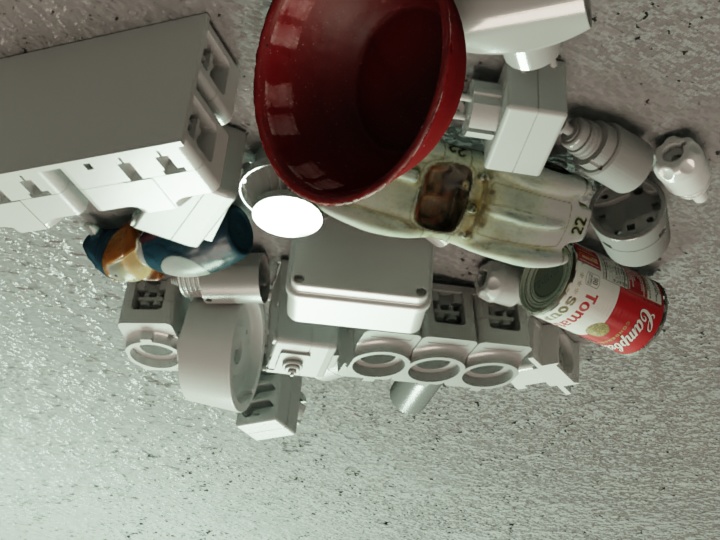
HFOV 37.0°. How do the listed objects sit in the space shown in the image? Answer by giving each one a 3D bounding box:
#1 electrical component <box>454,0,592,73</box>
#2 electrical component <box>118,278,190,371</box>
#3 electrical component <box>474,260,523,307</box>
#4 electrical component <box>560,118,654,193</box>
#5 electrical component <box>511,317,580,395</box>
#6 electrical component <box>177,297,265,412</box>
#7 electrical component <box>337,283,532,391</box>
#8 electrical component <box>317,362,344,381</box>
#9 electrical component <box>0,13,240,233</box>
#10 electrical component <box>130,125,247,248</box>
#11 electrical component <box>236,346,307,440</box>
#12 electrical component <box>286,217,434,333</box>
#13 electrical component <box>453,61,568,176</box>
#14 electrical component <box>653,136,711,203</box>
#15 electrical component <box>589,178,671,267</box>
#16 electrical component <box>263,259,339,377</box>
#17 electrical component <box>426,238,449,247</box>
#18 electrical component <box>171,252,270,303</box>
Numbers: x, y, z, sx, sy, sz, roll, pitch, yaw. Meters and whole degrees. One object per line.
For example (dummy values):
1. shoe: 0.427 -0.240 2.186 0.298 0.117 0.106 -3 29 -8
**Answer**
1. electrical component: 0.099 -0.146 0.641 0.077 0.043 0.079 -7 146 18
2. electrical component: -0.183 0.055 0.986 0.050 0.055 0.089 0 147 7
3. electrical component: 0.129 0.015 0.900 0.061 0.035 0.035 16 146 -20
4. electrical component: 0.165 -0.083 0.736 0.078 0.040 0.040 24 143 -28
5. electrical component: 0.165 0.082 0.996 0.064 0.042 0.081 -14 143 33
6. electrical component: -0.128 0.070 0.959 0.060 0.108 0.108 5 148 10
7. electrical component: 0.062 0.060 0.939 0.150 0.061 0.089 7 148 -16
8. electrical component: -0.022 0.073 0.996 0.055 0.055 0.047 28 145 -32
9. electrical component: -0.178 -0.092 0.707 0.186 0.105 0.060 -7 146 19
10. electrical component: -0.118 -0.067 0.779 0.061 0.061 0.096 19 145 -21
11. electrical component: -0.078 0.128 1.061 0.047 0.083 0.075 -13 144 26
12. electrical component: 0.000 0.000 0.854 0.113 0.078 0.057 6 150 -2
13. electrical component: 0.090 -0.104 0.706 0.077 0.047 0.065 8 148 -4
14. electrical component: 0.231 -0.067 0.758 0.035 0.035 0.061 -16 145 30
15. electrical component: 0.201 -0.035 0.795 0.055 0.055 0.047 -8 149 20
16. electrical component: -0.047 0.048 0.919 0.061 0.096 0.061 8 148 -11
17. electrical component: 0.042 -0.049 0.806 0.065 0.044 0.044 24 143 -20
18. electrical component: -0.121 0.007 0.914 0.081 0.043 0.043 0 147 8
